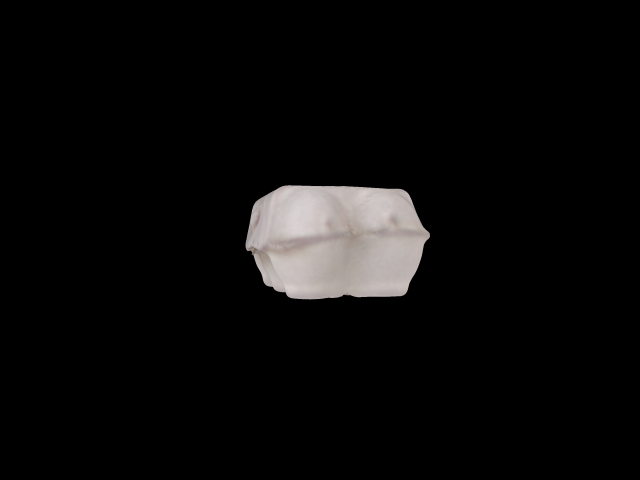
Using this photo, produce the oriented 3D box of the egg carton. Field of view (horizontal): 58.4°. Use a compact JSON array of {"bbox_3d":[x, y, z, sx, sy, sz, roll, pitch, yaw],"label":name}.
[{"bbox_3d":[0.004,0.001,0.400,0.107,0.069,0.150,0,0,-15],"label":"egg carton"}]
